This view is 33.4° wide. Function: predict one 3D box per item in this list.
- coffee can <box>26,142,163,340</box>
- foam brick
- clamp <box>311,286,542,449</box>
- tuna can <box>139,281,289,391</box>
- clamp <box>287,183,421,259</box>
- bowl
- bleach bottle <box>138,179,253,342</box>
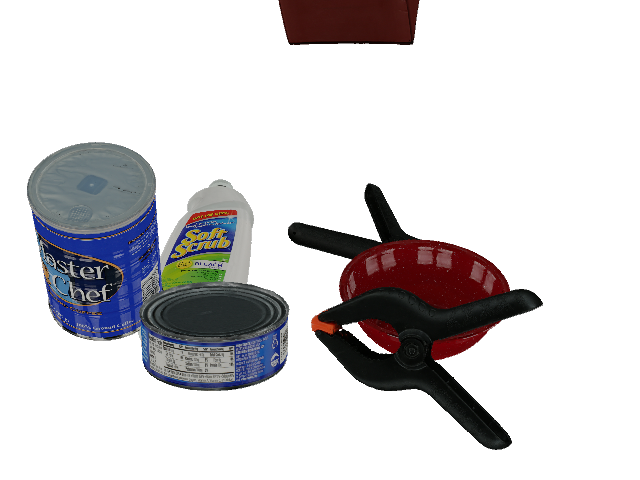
[{"bbox_3d":[-0.188,0.002,0.908,0.102,0.103,0.140,0,-44,-4],"label":"coffee can"},{"bbox_3d":[0.018,-0.152,0.632,0.078,0.053,0.051,2,-31,13],"label":"foam brick"},{"bbox_3d":[0.077,0.090,0.801,0.172,0.120,0.039,4,0,20],"label":"clamp"},{"bbox_3d":[-0.061,0.054,0.617,0.086,0.034,0.086,1,18,0],"label":"tuna can"},{"bbox_3d":[0.075,0.015,1.245,0.164,0.036,0.210,-22,52,-40],"label":"clamp"},{"bbox_3d":[0.098,0.065,1.019,0.162,0.055,0.162,1,35,-1],"label":"bowl"},{"bbox_3d":[-0.126,0.014,1.136,0.102,0.068,0.250,-1,36,2],"label":"bleach bottle"}]
